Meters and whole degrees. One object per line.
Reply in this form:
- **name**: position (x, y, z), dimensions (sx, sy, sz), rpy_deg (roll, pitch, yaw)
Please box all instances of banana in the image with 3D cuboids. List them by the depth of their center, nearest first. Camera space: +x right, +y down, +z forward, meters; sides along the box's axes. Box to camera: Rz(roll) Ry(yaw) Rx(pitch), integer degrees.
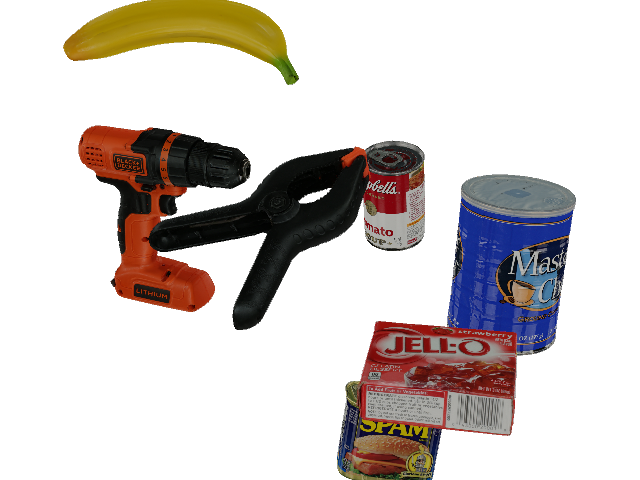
- **banana**: position (-0.114, -0.175, 0.900), dimensions (0.198, 0.069, 0.037), rpy_deg (5, -34, -1)

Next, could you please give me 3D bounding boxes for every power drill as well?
- **power drill**: position (-0.151, -0.023, 1.082), dimensions (0.185, 0.188, 0.057), rpy_deg (11, 30, 22)

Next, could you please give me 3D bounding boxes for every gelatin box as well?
- **gelatin box**: position (0.071, 0.079, 0.632), dimensions (0.089, 0.030, 0.073), rpy_deg (5, 25, 10)

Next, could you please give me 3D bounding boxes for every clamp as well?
- **clamp**: position (-0.039, -0.017, 0.784), dimensions (0.120, 0.039, 0.171), rpy_deg (34, 60, 26)

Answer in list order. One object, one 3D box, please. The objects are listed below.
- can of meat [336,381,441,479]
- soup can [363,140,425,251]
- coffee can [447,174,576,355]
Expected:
- **can of meat**: position (0.069, 0.193, 1.062), dimensions (0.102, 0.084, 0.057), rpy_deg (7, 17, -4)
- **soup can**: position (0.080, -0.048, 1.163), dimensions (0.068, 0.102, 0.068), rpy_deg (-3, 35, 2)
- **coffee can**: position (0.174, 0.021, 0.986), dimensions (0.103, 0.140, 0.103), rpy_deg (3, 21, -1)
